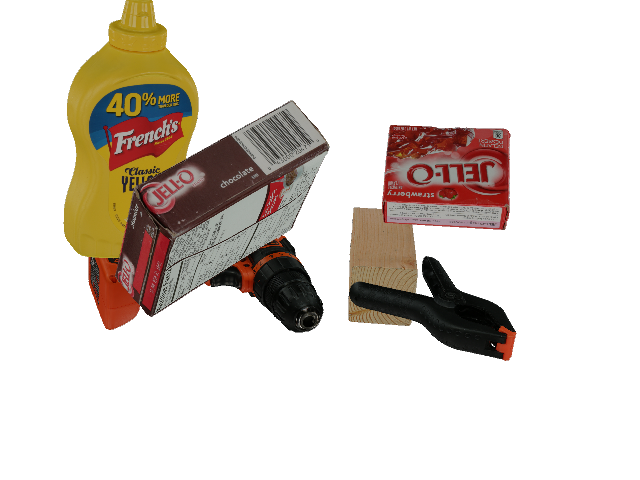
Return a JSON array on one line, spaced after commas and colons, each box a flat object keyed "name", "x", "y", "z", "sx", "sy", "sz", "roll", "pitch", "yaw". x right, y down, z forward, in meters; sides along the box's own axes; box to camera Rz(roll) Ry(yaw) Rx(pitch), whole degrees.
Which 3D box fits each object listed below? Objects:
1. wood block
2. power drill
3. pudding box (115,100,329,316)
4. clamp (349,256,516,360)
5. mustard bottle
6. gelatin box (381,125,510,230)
[{"name": "wood block", "x": 0.089, "y": 0.034, "z": 1.555, "sx": 0.091, "sy": 0.090, "sz": 0.206, "roll": 4, "pitch": 25, "yaw": 0}, {"name": "power drill", "x": -0.106, "y": 0.036, "z": 0.955, "sx": 0.187, "sy": 0.057, "sz": 0.185, "roll": -3, "pitch": 24, "yaw": -22}, {"name": "pudding box", "x": -0.055, "y": -0.017, "z": 0.586, "sx": 0.113, "sy": 0.039, "sz": 0.090, "roll": -31, "pitch": -17, "yaw": -31}, {"name": "clamp", "x": 0.127, "y": 0.064, "z": 1.053, "sx": 0.172, "sy": 0.039, "sz": 0.120, "roll": 26, "pitch": 39, "yaw": 32}, {"name": "mustard bottle", "x": -0.138, "y": -0.084, "z": 0.786, "sx": 0.096, "sy": 0.192, "sz": 0.058, "roll": -7, "pitch": 29, "yaw": -29}, {"name": "gelatin box", "x": 0.091, "y": -0.047, "z": 0.766, "sx": 0.089, "sy": 0.073, "sz": 0.030, "roll": 3, "pitch": -37, "yaw": 7}]
